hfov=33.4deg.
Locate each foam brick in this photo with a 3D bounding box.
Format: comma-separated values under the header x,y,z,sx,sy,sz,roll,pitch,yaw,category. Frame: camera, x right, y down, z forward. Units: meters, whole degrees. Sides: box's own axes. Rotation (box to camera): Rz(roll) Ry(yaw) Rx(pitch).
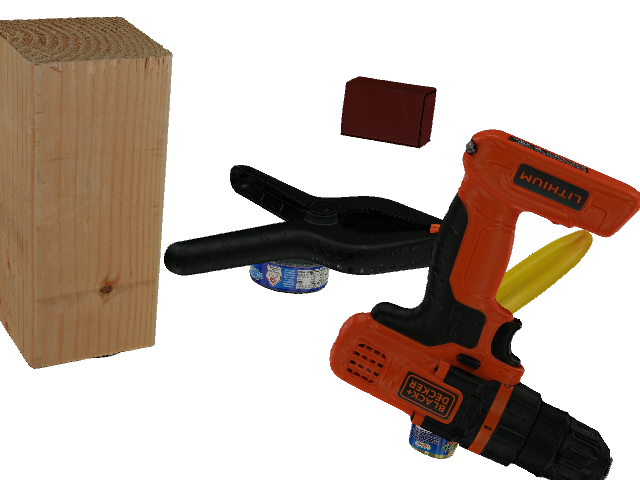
x,y,z,sx,sy,sz,roll,pitch,yaw,category
0.063,-0.120,0.995,0.078,0.051,0.053,11,17,16,foam brick

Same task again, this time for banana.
x,y,z,sx,sy,sz,roll,pitch,yaw,category
0.172,0.056,1.012,0.198,0.037,0.069,-35,-2,0,banana

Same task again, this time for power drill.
x,y,z,sx,sy,sz,roll,pitch,yaw,category
0.118,0.041,0.642,0.184,0.188,0.057,25,13,6,power drill

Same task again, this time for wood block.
x,y,z,sx,sy,sz,roll,pitch,yaw,category
-0.159,-0.032,0.695,0.090,0.206,0.090,-9,30,-31,wood block

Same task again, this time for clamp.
x,y,z,sx,sy,sz,roll,pitch,yaw,category
-0.001,-0.014,0.832,0.210,0.036,0.164,3,29,7,clamp

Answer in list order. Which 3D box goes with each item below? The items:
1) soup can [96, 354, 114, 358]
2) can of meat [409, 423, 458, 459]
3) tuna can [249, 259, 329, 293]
x,y,z,sx,sy,sz,roll,pitch,yaw,category
-0.210,0.050,0.995,0.068,0.102,0.068,7,21,-3,soup can
0.139,0.182,1.193,0.057,0.084,0.102,16,25,18,can of meat
-0.033,0.026,1.137,0.086,0.034,0.086,7,19,-3,tuna can
